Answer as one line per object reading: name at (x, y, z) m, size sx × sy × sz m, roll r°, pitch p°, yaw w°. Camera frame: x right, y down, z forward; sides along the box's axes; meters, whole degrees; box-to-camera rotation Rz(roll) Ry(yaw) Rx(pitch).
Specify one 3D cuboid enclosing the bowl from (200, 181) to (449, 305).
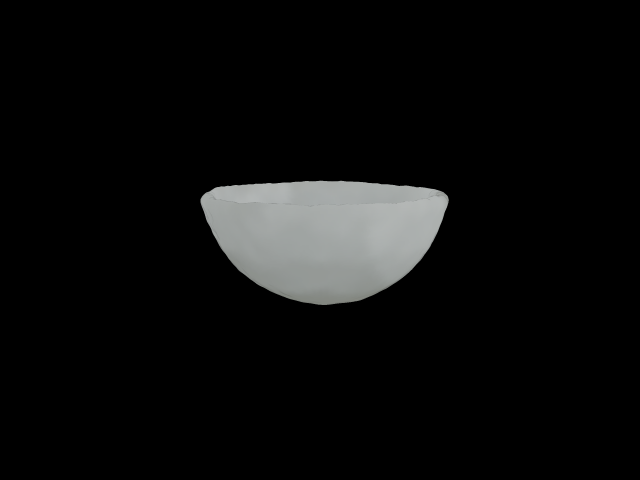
bowl at (0.004, 0.001, 0.400) m, size 0.167 × 0.075 × 0.167 m, roll 0°, pitch 10°, yaw 0°
